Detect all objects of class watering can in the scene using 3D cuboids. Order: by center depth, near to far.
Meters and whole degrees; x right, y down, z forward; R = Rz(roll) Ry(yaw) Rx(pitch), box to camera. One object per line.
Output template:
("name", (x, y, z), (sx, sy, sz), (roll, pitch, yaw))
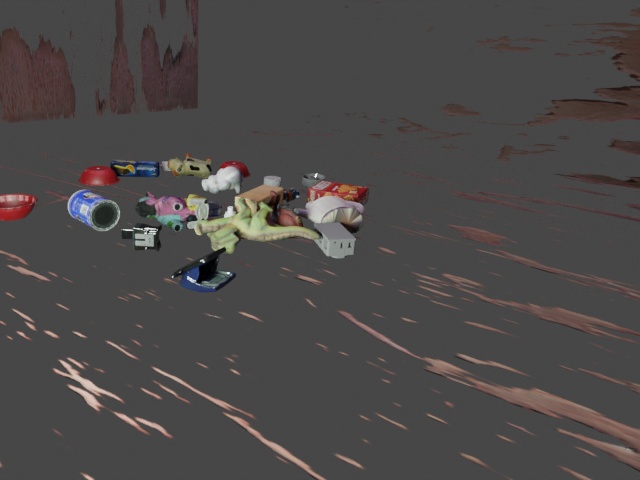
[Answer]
("watering can", (0.005, -0.091, 1.800), (0.348, 0.102, 0.227), (-5, 23, -20))

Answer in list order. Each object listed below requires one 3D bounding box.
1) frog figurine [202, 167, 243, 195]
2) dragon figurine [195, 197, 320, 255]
("frog figurine", (-0.400, -0.246, 2.108), (0.159, 0.120, 0.140), (9, 36, -22))
("dragon figurine", (-0.227, -0.014, 1.600), (0.412, 0.119, 0.247), (16, 40, 32))
